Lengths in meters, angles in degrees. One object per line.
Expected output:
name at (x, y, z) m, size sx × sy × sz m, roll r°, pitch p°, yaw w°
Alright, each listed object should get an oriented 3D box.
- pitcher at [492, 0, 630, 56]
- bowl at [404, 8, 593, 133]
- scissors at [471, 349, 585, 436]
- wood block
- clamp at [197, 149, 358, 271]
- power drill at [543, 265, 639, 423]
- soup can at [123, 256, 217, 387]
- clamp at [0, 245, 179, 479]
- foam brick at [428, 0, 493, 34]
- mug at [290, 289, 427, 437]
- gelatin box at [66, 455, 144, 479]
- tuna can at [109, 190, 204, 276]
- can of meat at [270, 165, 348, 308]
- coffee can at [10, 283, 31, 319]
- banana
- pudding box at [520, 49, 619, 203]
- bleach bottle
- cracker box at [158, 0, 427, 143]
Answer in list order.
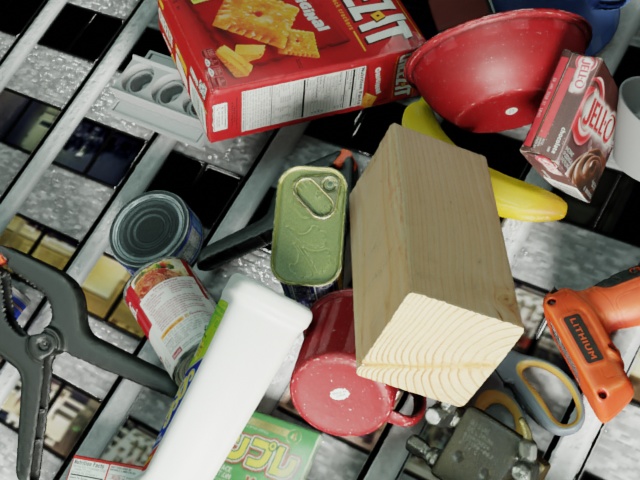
pitcher at (0.196, -0.249, 0.890) m, size 0.145 × 0.242 × 0.149 m, roll -5°, pitch 61°, yaw 18°
bowl at (0.155, -0.133, 0.901) m, size 0.162 × 0.162 × 0.055 m, roll -13°, pitch 74°, yaw 13°
scissors at (0.124, 0.095, 0.861) m, size 0.096 × 0.016 × 0.202 m, roll -43°, pitch 56°, yaw -7°
wood block at (0.082, 0.013, 0.820) m, size 0.090 × 0.090 × 0.206 m, roll 19°, pitch 37°, yaw -15°
clamp at (-0.031, -0.013, 0.963) m, size 0.120 × 0.039 × 0.171 m, roll 25°, pitch 72°, yaw 17°
power drill at (0.278, 0.064, 0.798) m, size 0.187 × 0.057 × 0.184 m, roll -25°, pitch 53°, yaw 2°
soup can at (-0.120, 0.072, 0.933) m, size 0.068 × 0.068 × 0.102 m, roll -37°, pitch 57°, yaw -2°
clamp at (-0.242, 0.101, 0.938) m, size 0.164 × 0.036 × 0.210 m, roll -38°, pitch 84°, yaw 0°
foam brick at (0.137, -0.183, 0.971) m, size 0.053 × 0.078 × 0.051 m, roll -19°, pitch 46°, yaw 9°
mug at (0.033, 0.105, 0.835) m, size 0.093 × 0.117 × 0.081 m, roll -48°, pitch 11°, yaw 32°
gelatin box at (-0.182, 0.229, 0.890) m, size 0.073 × 0.030 × 0.089 m, roll 4°, pitch 64°, yaw 23°
tuna can at (-0.155, -0.004, 1.008) m, size 0.086 × 0.033 × 0.086 m, roll -9°, pitch 59°, yaw 15°
can of meat at (-0.006, 0.001, 0.887) m, size 0.057 × 0.084 × 0.102 m, roll 3°, pitch 71°, yaw 5°
coffee can at (-0.352, 0.086, 0.989) m, size 0.103 × 0.102 × 0.140 m, roll 23°, pitch 72°, yaw 29°
banana at (0.129, -0.069, 0.938) m, size 0.069 × 0.037 × 0.198 m, roll -38°, pitch 56°, yaw -4°
pudding box at (0.208, -0.090, 0.864) m, size 0.039 × 0.113 × 0.090 m, roll 23°, pitch 87°, yaw 28°
bleach bottle at (-0.095, 0.150, 0.832) m, size 0.068 × 0.103 × 0.251 m, roll 28°, pitch 85°, yaw -9°
cracker box at (-0.028, -0.191, 1.000) m, size 0.213 × 0.072 × 0.164 m, roll -15°, pitch 55°, yaw -15°
